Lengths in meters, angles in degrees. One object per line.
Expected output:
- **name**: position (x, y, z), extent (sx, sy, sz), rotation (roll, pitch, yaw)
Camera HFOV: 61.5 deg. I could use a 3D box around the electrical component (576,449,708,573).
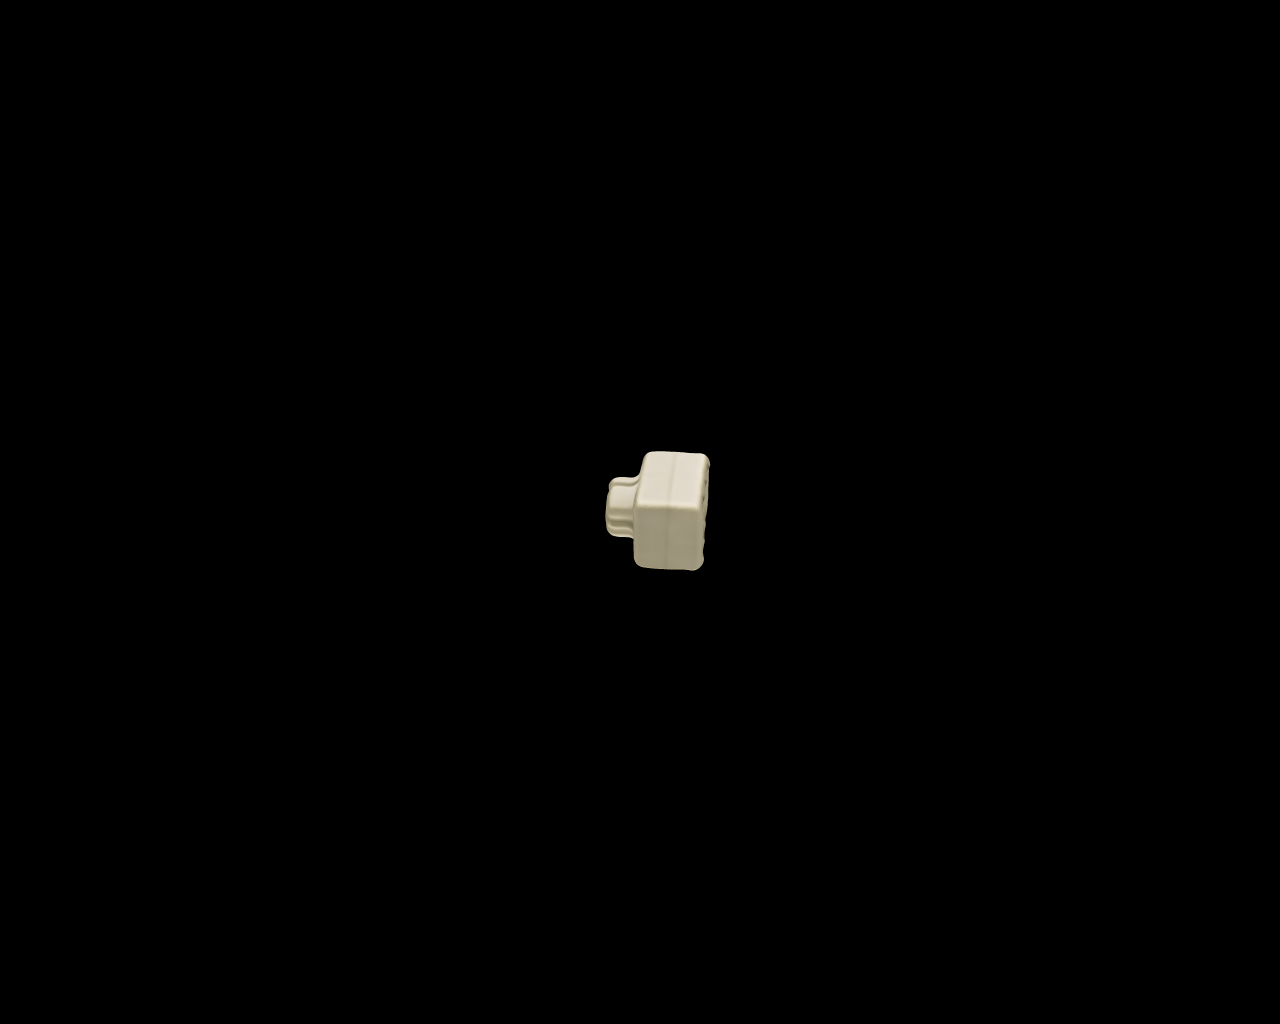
- **electrical component**: position (0.001, -0.003, 0.650), extent (0.077, 0.047, 0.066), rotation (3, 34, 5)
